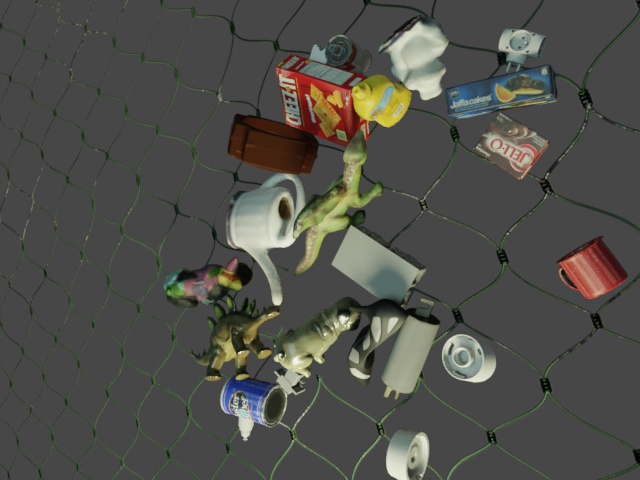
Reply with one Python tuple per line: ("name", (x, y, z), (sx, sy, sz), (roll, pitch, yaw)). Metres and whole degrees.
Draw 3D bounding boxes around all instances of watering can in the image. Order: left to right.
("watering can", (-0.142, -0.015, 1.277), (0.224, 0.102, 0.353), (-3, 66, 34))

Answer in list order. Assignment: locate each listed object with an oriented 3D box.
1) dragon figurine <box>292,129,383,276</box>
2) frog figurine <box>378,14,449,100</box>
("dragon figurine", (0.003, -0.057, 1.140), (0.123, 0.243, 0.405), (38, 108, 20))
("frog figurine", (0.218, -0.387, 1.097), (0.136, 0.125, 0.158), (-37, 108, 19))
